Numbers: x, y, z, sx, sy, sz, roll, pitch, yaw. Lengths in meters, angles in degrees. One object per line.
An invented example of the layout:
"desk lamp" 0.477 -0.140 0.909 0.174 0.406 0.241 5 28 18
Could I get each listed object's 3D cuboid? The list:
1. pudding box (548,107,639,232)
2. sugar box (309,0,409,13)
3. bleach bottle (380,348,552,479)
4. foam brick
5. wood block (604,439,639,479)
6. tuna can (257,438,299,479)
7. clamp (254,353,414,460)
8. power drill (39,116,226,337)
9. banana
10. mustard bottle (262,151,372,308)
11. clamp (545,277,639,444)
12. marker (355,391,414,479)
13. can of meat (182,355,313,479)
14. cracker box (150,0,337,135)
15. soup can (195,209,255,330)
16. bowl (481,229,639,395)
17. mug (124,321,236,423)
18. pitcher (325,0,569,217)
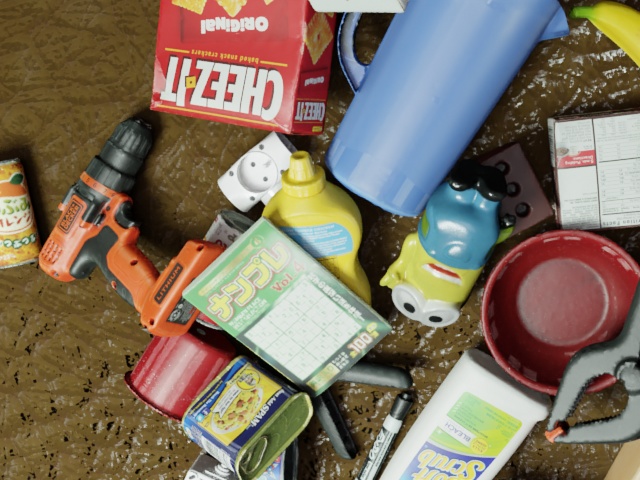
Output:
"pudding box" 0.267 -0.065 1.014 0.090 0.039 0.113 -6 100 7
"sugar box" 0.056 -0.278 0.922 0.093 0.048 0.176 8 63 33
"bleach bottle" 0.122 0.236 1.070 0.102 0.068 0.251 31 104 3
"foam brick" 0.179 -0.049 1.017 0.053 0.051 0.078 -28 94 1
"wood block" 0.338 0.227 1.023 0.090 0.090 0.206 26 102 4
"tuna can" -0.045 0.231 1.080 0.034 0.086 0.086 2 99 8
"clamp" -0.003 0.146 1.085 0.171 0.039 0.120 28 107 9
"power drill" -0.175 -0.008 1.043 0.188 0.057 0.184 36 99 30
"banana" 0.310 -0.152 0.986 0.069 0.037 0.198 -42 92 -15
"mustard bottle" -0.007 0.001 1.012 0.096 0.058 0.191 -3 126 8
"clamp" 0.286 0.111 0.970 0.210 0.036 0.164 -35 73 24
"marker" 0.064 0.209 1.095 0.020 0.020 0.121 25 101 3
"can of meat" -0.072 0.172 1.038 0.084 0.057 0.102 30 62 30
"cracker box" -0.068 -0.215 0.994 0.164 0.072 0.214 13 101 28
"soup can" -0.095 0.029 1.064 0.068 0.068 0.102 33 101 2
"bowl" 0.236 0.066 1.029 0.162 0.055 0.162 1 99 8
"mug" -0.128 0.131 1.081 0.117 0.093 0.081 29 97 -29
"pitcher" 0.096 -0.153 0.981 0.149 0.144 0.243 43 109 41
